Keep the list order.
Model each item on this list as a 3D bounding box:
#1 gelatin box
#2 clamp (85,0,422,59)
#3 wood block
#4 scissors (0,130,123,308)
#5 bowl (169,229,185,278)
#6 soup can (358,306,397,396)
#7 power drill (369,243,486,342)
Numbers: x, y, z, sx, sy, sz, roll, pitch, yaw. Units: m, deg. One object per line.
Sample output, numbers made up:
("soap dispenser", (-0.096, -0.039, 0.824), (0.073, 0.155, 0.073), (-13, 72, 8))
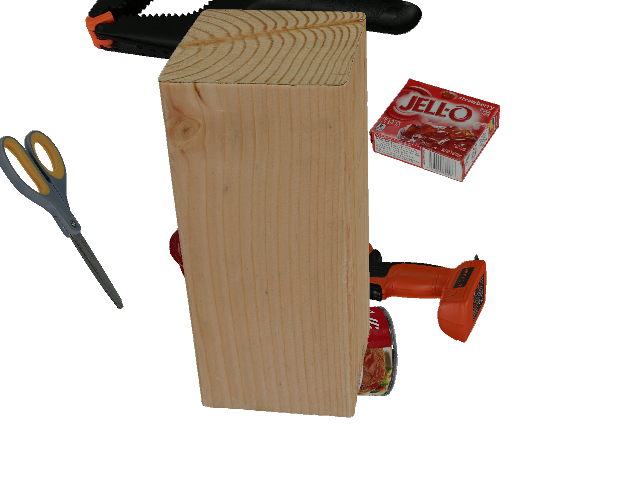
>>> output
("gelatin box", (0.098, -0.096, 0.911), (0.089, 0.073, 0.030), (22, -34, 24))
("clamp", (-0.048, -0.167, 0.699), (0.210, 0.164, 0.036), (-30, -17, -8))
("wood block", (-0.022, -0.012, 0.581), (0.091, 0.206, 0.090), (3, 34, 9))
("scissors", (-0.250, -0.030, 1.069), (0.016, 0.201, 0.096), (-26, 27, 22))
("bowl", (-0.060, 0.031, 0.986), (0.162, 0.055, 0.162), (6, 24, -3))
("soup can", (-0.002, 0.084, 0.795), (0.102, 0.068, 0.069), (-1, 0, -15))
("power drill", (0.072, 0.057, 1.133), (0.188, 0.057, 0.184), (9, 31, 20))
